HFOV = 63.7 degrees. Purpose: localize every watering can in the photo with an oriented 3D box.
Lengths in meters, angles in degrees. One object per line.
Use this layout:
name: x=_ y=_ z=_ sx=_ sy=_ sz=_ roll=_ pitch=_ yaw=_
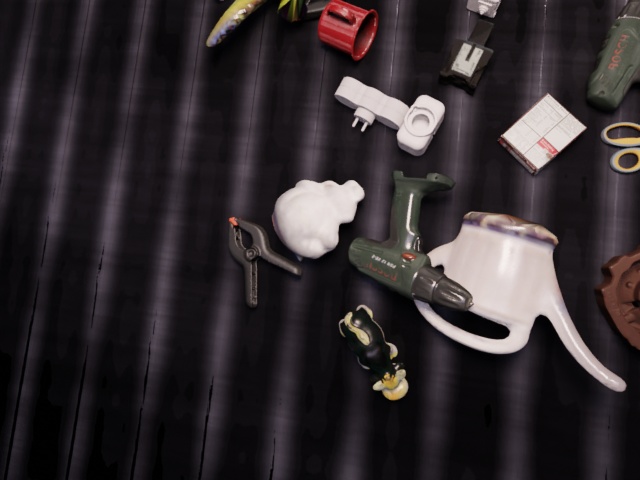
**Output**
watering can: x=0.316 y=0.080 z=0.818 sx=0.349 sy=0.103 sz=0.225 roll=19 pitch=89 yaw=30

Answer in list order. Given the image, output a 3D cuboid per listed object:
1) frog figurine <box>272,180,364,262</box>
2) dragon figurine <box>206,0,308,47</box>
frog figurine: x=0.003 y=-0.045 z=0.903 sx=0.158 sy=0.121 sz=0.140 roll=-26 pitch=61 yaw=19
dragon figurine: x=-0.071 y=-0.547 z=0.986 sx=0.408 sy=0.120 sz=0.248 roll=-28 pitch=53 yaw=10
